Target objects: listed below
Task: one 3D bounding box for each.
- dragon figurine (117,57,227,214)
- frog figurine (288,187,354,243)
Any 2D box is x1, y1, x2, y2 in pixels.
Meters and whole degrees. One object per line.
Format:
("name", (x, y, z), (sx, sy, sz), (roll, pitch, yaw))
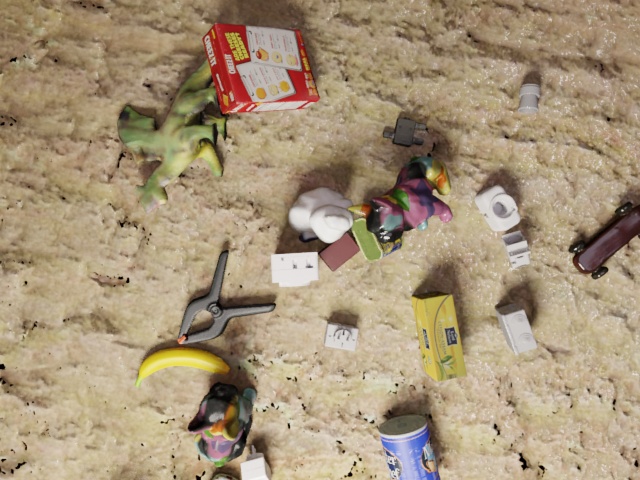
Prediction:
("dragon figurine", (-0.318, -0.254, 1.090), (0.243, 0.121, 0.415), (-1, 77, 5))
("frog figurine", (0.003, -0.053, 1.055), (0.137, 0.159, 0.123), (-3, 86, -3))
